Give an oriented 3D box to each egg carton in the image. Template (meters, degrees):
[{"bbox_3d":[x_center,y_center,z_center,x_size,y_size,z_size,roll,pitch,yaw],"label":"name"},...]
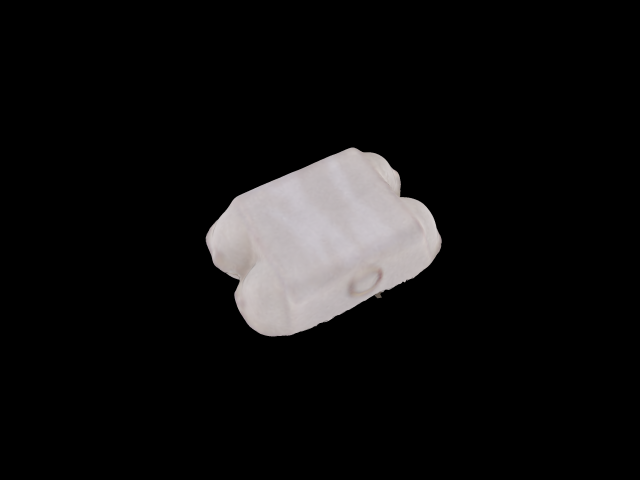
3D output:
[{"bbox_3d":[0.004,0.001,0.400,0.150,0.069,0.107,-26,60,-16],"label":"egg carton"}]
